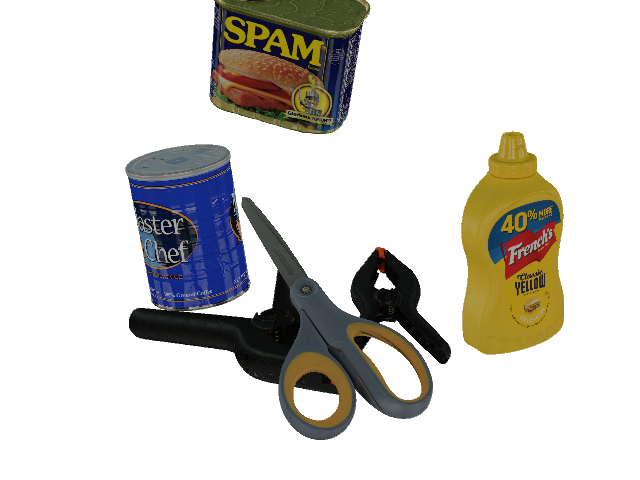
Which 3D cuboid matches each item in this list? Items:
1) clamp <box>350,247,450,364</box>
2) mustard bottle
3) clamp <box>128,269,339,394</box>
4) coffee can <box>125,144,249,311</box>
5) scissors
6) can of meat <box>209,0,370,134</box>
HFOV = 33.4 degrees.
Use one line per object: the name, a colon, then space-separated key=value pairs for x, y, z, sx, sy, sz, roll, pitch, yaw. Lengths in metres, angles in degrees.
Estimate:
clamp: x=0.085 y=0.078 z=1.193 sx=0.120 sy=0.171 sz=0.039 roll=7 pitch=-43 yaw=0
mustard bottle: x=0.169 y=-0.001 z=0.933 sx=0.096 sy=0.192 sz=0.058 roll=-14 pitch=23 yaw=-24
clamp: x=-0.034 y=0.072 z=0.875 sx=0.164 sy=0.036 sz=0.210 roll=-20 pitch=26 yaw=-40
coffee can: x=-0.130 y=-0.014 z=1.058 sx=0.103 sy=0.140 sz=0.103 roll=-7 pitch=19 yaw=2
scissors: x=-0.019 y=0.047 z=0.649 sx=0.096 sy=0.016 sz=0.202 roll=-33 pitch=54 yaw=-27
can of meat: x=-0.024 y=-0.126 z=0.717 sx=0.102 sy=0.084 sz=0.057 roll=17 pitch=40 yaw=10
